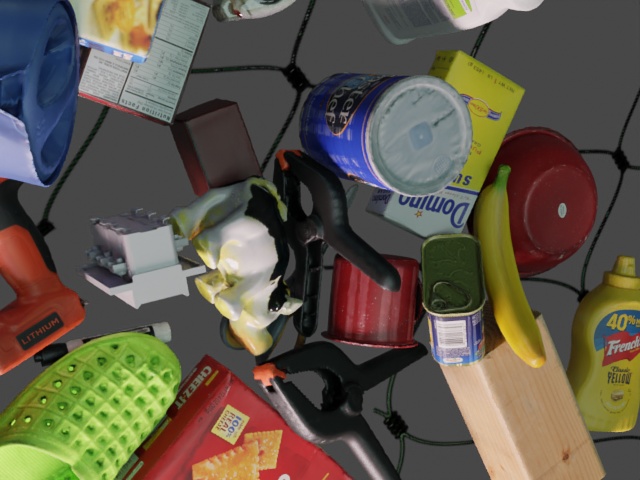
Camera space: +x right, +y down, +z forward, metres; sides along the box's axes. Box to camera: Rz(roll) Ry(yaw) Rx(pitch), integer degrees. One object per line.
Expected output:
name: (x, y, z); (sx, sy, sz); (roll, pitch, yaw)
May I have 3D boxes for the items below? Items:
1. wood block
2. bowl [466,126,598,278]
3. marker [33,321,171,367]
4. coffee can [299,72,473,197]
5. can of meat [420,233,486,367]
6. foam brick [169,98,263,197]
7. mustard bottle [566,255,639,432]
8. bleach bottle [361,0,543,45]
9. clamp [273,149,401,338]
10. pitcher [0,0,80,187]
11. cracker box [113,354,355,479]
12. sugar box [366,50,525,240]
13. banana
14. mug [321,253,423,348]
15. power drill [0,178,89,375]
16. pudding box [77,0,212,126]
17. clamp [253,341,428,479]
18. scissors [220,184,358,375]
wood block: (0.207, 0.175, 1.109); (0.090, 0.090, 0.206); (-32, 111, -18)
bowl: (0.232, -0.035, 1.103); (0.161, 0.055, 0.162); (-5, 102, -25)
marker: (-0.192, 0.092, 0.942); (0.121, 0.020, 0.020); (-10, 103, -24)
coffee can: (0.056, -0.098, 0.957); (0.102, 0.140, 0.103); (-5, 101, -25)
can of meat: (0.128, 0.059, 1.022); (0.057, 0.102, 0.084); (-4, 135, 7)
foam brick: (-0.092, -0.080, 0.939); (0.051, 0.053, 0.078); (-26, 111, -19)
mustard bottle: (0.318, 0.111, 1.169); (0.096, 0.058, 0.192); (6, 96, -26)
bleach bottle: (0.120, -0.218, 0.904); (0.068, 0.251, 0.102); (-40, 114, -14)
clamp: (-0.006, 0.001, 0.973); (0.120, 0.171, 0.039); (-37, 158, 26)
pitcher: (-0.298, -0.119, 0.763); (0.243, 0.149, 0.145); (8, 56, 0)
cracker box: (-0.076, 0.237, 0.994); (0.213, 0.072, 0.164); (45, 78, -26)
sugar box: (0.124, -0.088, 1.046); (0.093, 0.048, 0.176); (24, 88, -28)
banana: (0.179, 0.030, 1.035); (0.037, 0.070, 0.198); (-8, 77, -7)
mug: (0.059, 0.055, 1.022); (0.117, 0.093, 0.081); (3, 94, -43)
power drill: (-0.273, 0.009, 0.839); (0.184, 0.057, 0.187); (-35, 118, -41)
pudding box: (-0.152, -0.163, 0.904); (0.089, 0.039, 0.113); (19, 93, -26)
clamp: (0.027, 0.143, 1.010); (0.209, 0.036, 0.164); (32, 59, -33)
scissors: (-0.032, 0.032, 1.009); (0.096, 0.016, 0.202); (16, 92, -27)
